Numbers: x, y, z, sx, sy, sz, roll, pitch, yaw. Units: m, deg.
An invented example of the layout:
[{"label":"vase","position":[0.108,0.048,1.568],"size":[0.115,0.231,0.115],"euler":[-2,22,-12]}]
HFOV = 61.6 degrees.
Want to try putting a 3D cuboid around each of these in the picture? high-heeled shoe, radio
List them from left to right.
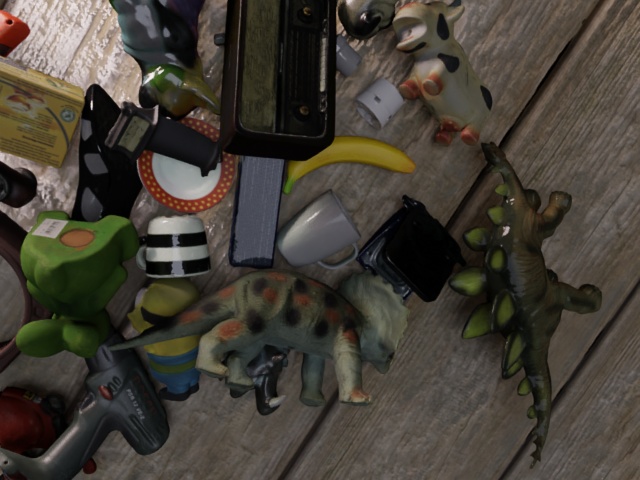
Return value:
[{"label":"high-heeled shoe","position":[-0.304,-0.068,0.716],"size":[0.145,0.086,0.248],"euler":[-18,85,25]},{"label":"radio","position":[-0.049,-0.216,0.665],"size":[0.131,0.073,0.229],"euler":[6,80,-26]}]

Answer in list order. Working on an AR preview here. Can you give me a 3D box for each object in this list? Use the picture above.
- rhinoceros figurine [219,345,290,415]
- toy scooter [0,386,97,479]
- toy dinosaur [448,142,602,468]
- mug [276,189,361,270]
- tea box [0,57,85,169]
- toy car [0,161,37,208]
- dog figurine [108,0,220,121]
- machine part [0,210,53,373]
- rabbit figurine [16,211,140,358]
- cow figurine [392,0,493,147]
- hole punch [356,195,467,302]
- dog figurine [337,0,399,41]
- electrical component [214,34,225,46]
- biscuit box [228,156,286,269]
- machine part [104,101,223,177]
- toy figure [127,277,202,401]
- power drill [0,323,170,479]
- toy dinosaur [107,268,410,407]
[{"label":"rhinoceros figurine","position":[-0.100,0.159,0.774],"size":[0.112,0.073,0.190],"euler":[-11,98,-20]},{"label":"toy scooter","position":[-0.387,0.287,0.749],"size":[0.135,0.075,0.183],"euler":[-3,103,-9]},{"label":"toy dinosaur","position":[0.294,0.088,0.776],"size":[0.198,0.105,0.471],"euler":[-20,95,-22]},{"label":"mug","position":[-0.002,-0.002,0.760],"size":[0.107,0.081,0.109],"euler":[-30,123,7]},{"label":"tea box","position":[-0.381,-0.162,0.637],"size":[0.169,0.068,0.098],"euler":[19,109,-35]},{"label":"toy car","position":[-0.449,-0.106,0.661],"size":[0.202,0.089,0.053],"euler":[34,98,-12]},{"label":"dog figurine","position":[-0.175,-0.259,0.671],"size":[0.191,0.108,0.219],"euler":[-39,108,-3]},{"label":"machine part","position":[-0.456,0.069,0.694],"size":[0.201,0.087,0.201],"euler":[44,90,-13]},{"label":"rabbit figurine","position":[-0.280,0.072,0.634],"size":[0.121,0.159,0.170],"euler":[1,123,-11]},{"label":"cow figurine","position":[0.167,-0.233,0.723],"size":[0.194,0.086,0.127],"euler":[45,66,-28]},{"label":"hole punch","position":[0.130,0.022,0.784],"size":[0.142,0.092,0.116],"euler":[44,64,-11]},{"label":"dog figurine","position":[0.069,-0.380,0.696],"size":[0.190,0.121,0.172],"euler":[-41,70,17]},{"label":"electrical component","position":[-0.093,-0.258,0.722],"size":[0.094,0.021,0.063],"euler":[-10,102,-8]},{"label":"biscuit box","position":[-0.086,-0.062,0.739],"size":[0.063,0.059,0.202],"euler":[6,99,-11]},{"label":"machine part","position":[-0.192,-0.123,0.677],"size":[0.139,0.039,0.084],"euler":[15,129,-32]},{"label":"toy figure","position":[-0.197,0.134,0.741],"size":[0.089,0.082,0.180],"euler":[-5,108,5]},{"label":"power drill","position":[-0.323,0.228,0.715],"size":[0.207,0.086,0.231],"euler":[-47,115,-40]},{"label":"toy dinosaur","position":[-0.041,0.105,0.702],"size":[0.405,0.131,0.192],"euler":[20,60,-20]}]
